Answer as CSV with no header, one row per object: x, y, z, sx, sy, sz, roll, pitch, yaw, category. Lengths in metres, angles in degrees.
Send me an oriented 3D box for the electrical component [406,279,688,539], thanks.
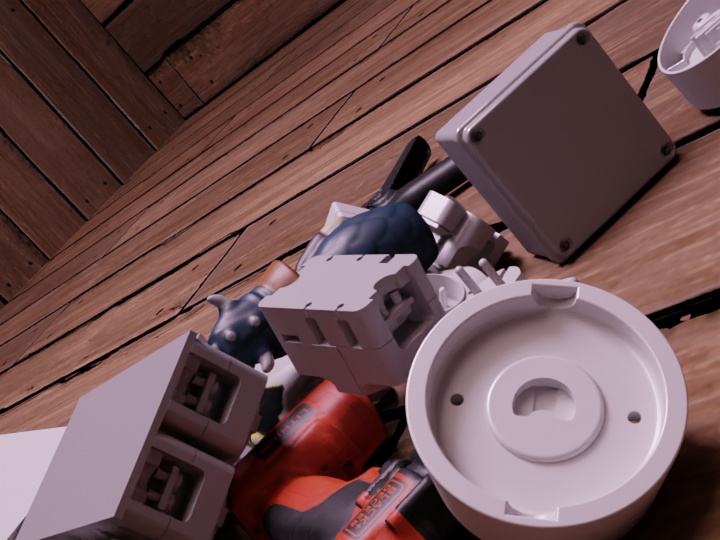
0.076,0.065,0.441,0.108,0.060,0.108,-5,55,7,electrical component

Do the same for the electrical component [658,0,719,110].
0.239,-0.152,0.689,0.099,0.064,0.099,-37,17,13,electrical component

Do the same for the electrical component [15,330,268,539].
-0.129,0.116,0.630,0.186,0.060,0.105,-29,36,53,electrical component

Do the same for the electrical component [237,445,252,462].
-0.094,0.129,0.723,0.048,0.066,0.055,-61,1,7,electrical component

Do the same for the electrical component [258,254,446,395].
-0.001,0.029,0.573,0.089,0.055,0.050,0,35,50,electrical component

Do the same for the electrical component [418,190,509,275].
0.058,-0.011,0.723,0.058,0.078,0.057,30,88,40,electrical component

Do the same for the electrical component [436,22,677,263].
0.124,-0.080,0.682,0.109,0.108,0.056,-43,14,-6,electrical component

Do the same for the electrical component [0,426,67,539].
-0.242,0.175,0.775,0.186,0.060,0.105,-14,32,48,electrical component

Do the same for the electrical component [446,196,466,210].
0.042,-0.009,0.793,0.077,0.044,0.079,-32,18,27,electrical component

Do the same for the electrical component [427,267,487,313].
0.053,0.039,0.631,0.077,0.044,0.079,-25,38,-27,electrical component

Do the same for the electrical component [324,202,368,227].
0.000,0.000,0.747,0.076,0.047,0.065,-117,42,-62,electrical component

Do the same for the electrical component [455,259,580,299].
0.080,0.024,0.564,0.066,0.076,0.047,-19,27,52,electrical component
